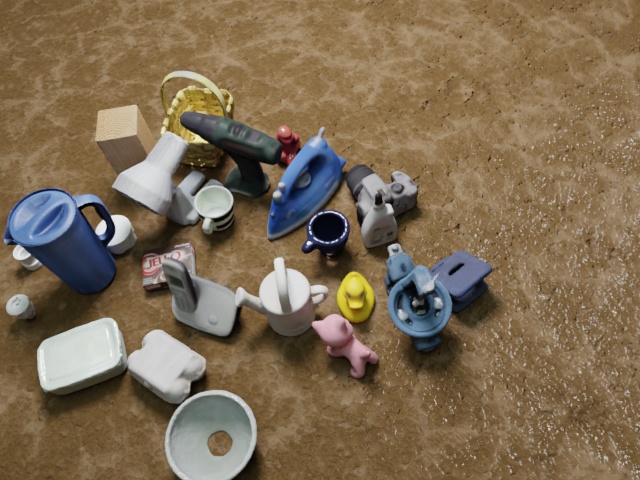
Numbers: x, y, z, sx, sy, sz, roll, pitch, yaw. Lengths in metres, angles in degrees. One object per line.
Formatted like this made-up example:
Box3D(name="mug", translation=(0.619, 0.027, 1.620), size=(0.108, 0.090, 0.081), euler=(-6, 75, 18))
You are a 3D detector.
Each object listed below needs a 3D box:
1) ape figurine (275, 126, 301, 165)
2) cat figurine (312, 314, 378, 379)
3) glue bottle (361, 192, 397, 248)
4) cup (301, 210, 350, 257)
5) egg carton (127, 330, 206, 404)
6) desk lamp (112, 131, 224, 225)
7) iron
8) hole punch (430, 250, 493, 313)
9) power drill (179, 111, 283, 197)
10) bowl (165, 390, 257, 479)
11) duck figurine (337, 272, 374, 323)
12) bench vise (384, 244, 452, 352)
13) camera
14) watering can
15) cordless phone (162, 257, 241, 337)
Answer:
Box3D(name="ape figurine", translation=(-0.083, -0.236, 1.375), size=(0.078, 0.092, 0.076), euler=(-34, 62, -14))
Box3D(name="cat figurine", translation=(0.048, 0.192, 1.094), size=(0.127, 0.118, 0.067), euler=(36, 69, 23))
Box3D(name="glue bottle", translation=(0.124, -0.046, 1.196), size=(0.078, 0.173, 0.037), euler=(-16, 59, -4))
Box3D(name="cup", translation=(0.011, 0.004, 1.222), size=(0.118, 0.095, 0.091), euler=(-40, 64, -17))
Box3D(name="egg carton", translation=(-0.301, 0.248, 1.121), size=(0.150, 0.069, 0.107), euler=(26, 65, 19))
Box3D(name="desk lamp", translation=(-0.333, -0.123, 1.260), size=(0.117, 0.214, 0.203), euler=(26, 65, 19))
Box3D(name="iron", translation=(-0.048, -0.130, 1.280), size=(0.118, 0.141, 0.259), euler=(27, 65, 20))
Box3D(name="hole punch", translation=(0.278, 0.075, 1.158), size=(0.109, 0.091, 0.101), euler=(-36, 63, -15))
Box3D(name="power drill", translation=(-0.190, -0.192, 1.291), size=(0.229, 0.209, 0.076), euler=(14, 62, 13))
Box3D(name="bowl", translation=(-0.190, 0.364, 1.039), size=(0.167, 0.075, 0.167), euler=(-2, 59, 4))
Box3D(name="duck figurine", translation=(0.071, 0.106, 1.162), size=(0.077, 0.086, 0.104), euler=(-4, 59, 3))
Box3D(name="bench vise", translation=(0.166, 0.091, 1.084), size=(0.121, 0.220, 0.207), euler=(-33, 62, -13))
Box3D(name="camera", translation=(0.128, -0.117, 1.280), size=(0.143, 0.101, 0.136), euler=(-27, 61, -10))
Box3D(name="watering can", translation=(-0.074, 0.109, 1.110), size=(0.173, 0.194, 0.100), euler=(-27, 60, -10))
Box3D(name="cordless phone", translation=(-0.237, 0.107, 1.131), size=(0.147, 0.185, 0.094), euler=(15, 62, 14))
